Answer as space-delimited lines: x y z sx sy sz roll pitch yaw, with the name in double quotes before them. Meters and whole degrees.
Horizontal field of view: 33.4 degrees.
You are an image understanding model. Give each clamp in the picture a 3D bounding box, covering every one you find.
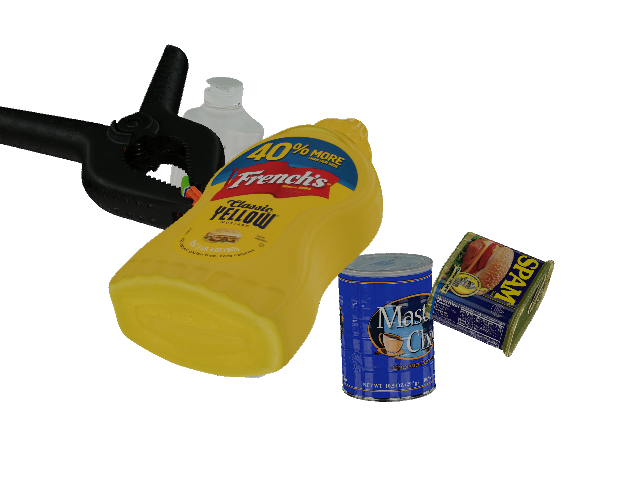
"clamp" -0.119 -0.071 0.724 0.164 0.036 0.210 -29 45 -28

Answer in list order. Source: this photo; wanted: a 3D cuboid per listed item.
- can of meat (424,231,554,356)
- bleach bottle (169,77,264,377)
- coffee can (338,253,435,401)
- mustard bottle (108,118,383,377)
"can of meat" 0.153 0.045 0.969 0.084 0.057 0.102 23 44 19
"bleach bottle" -0.079 -0.011 0.903 0.102 0.251 0.068 8 23 7
"coffee can" 0.071 0.091 1.149 0.103 0.140 0.103 -3 9 0
"mustard bottle" -0.021 -0.011 0.564 0.096 0.058 0.191 9 38 26
